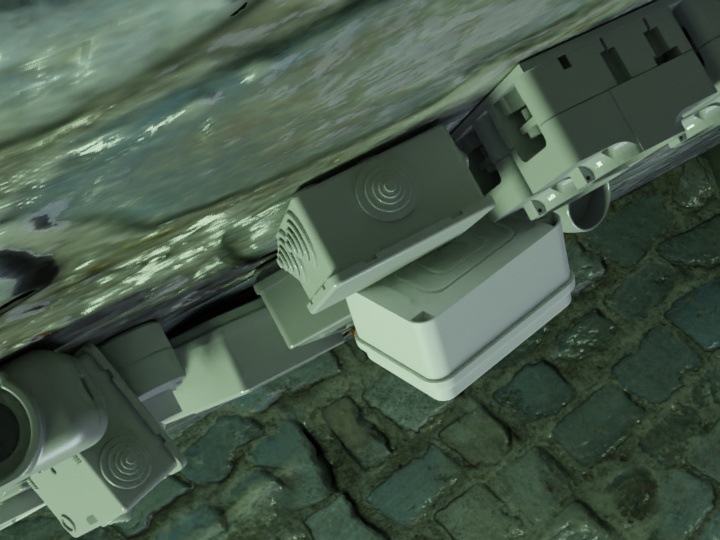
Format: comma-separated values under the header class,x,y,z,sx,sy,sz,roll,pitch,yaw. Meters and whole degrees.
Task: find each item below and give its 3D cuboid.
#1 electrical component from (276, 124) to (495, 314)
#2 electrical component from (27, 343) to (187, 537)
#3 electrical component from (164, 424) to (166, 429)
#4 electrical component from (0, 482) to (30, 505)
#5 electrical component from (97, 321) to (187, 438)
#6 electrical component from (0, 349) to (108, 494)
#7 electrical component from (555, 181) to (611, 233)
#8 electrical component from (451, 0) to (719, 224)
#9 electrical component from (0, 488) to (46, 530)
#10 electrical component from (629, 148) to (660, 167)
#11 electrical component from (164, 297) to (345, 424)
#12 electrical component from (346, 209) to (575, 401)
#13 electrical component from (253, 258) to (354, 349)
class,x,y,z,sx,sy,sz,roll,pitch,yaw
electrical component,0.008,-0.024,0.534,0.100,0.048,0.099,-27,175,-14
electrical component,-0.160,0.101,0.620,0.048,0.099,0.100,-41,-175,-41
electrical component,-0.248,0.157,0.975,0.138,0.052,0.074,-30,174,22
electrical component,-0.245,0.134,0.762,0.100,0.048,0.100,-28,177,27
electrical component,-0.139,0.084,0.693,0.052,0.073,0.138,-27,175,-18
electrical component,-0.181,0.081,0.538,0.095,0.053,0.059,-28,175,-6
electrical component,0.135,-0.070,0.735,0.077,0.043,0.079,18,-102,50
electrical component,0.150,-0.093,0.555,0.186,0.060,0.105,-27,175,-19
electrical component,-0.300,0.177,0.838,0.108,0.060,0.108,-28,175,-3
electrical component,0.200,-0.102,0.831,0.076,0.047,0.083,-26,175,-24
electrical component,-0.087,0.058,0.781,0.109,0.056,0.109,-25,179,44
electrical component,0.056,0.011,0.600,0.113,0.057,0.078,-35,-142,-24
electrical component,0.000,0.000,0.703,0.109,0.056,0.109,-29,175,13
